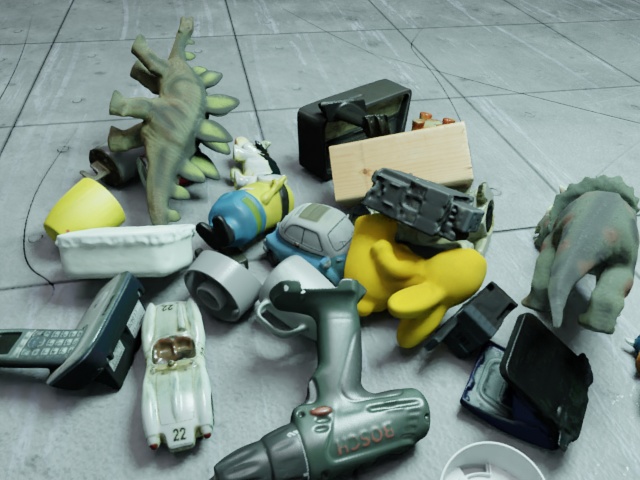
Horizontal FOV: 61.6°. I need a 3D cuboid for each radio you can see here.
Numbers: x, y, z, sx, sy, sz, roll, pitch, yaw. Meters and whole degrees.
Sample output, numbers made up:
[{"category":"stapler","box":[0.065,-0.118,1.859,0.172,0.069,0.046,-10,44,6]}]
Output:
[{"category":"radio","box":[0.065,-0.208,1.007,0.229,0.131,0.073,-26,47,-31]}]

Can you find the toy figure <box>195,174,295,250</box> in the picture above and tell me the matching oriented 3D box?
[{"category":"toy figure","box":[-0.107,-0.039,0.812,0.082,0.089,0.180,10,33,24]}]

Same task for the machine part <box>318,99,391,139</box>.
[{"category":"machine part","box":[0.057,-0.200,0.862,0.084,0.039,0.139,-10,31,-29]}]

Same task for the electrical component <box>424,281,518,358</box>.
[{"category":"electrical component","box":[0.182,0.108,0.661,0.048,0.074,0.119,46,49,11]}]

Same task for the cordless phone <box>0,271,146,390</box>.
[{"category":"cordless phone","box":[-0.314,0.106,0.644,0.184,0.088,0.147,1,39,5]}]

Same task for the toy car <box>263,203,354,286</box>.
[{"category":"toy car","box":[-0.002,-0.002,0.775,0.162,0.102,0.109,25,43,23]}]

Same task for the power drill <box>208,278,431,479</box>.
[{"category":"power drill","box":[-0.006,0.146,0.571,0.232,0.086,0.207,-3,58,-14]}]

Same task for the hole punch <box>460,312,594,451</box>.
[{"category":"hole punch","box":[0.233,0.164,0.609,0.116,0.092,0.142,42,44,2]}]

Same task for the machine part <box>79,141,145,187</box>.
[{"category":"machine part","box":[-0.330,-0.168,0.981,0.079,0.079,0.243,20,42,20]}]

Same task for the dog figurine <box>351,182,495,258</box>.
[{"category":"dog figurine","box":[0.162,-0.035,0.839,0.191,0.121,0.172,7,2,33]}]

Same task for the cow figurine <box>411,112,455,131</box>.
[{"category":"cow figurine","box":[0.188,-0.153,0.972,0.086,0.127,0.195,14,26,13]}]

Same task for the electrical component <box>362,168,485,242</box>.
[{"category":"electrical component","box":[0.139,-0.045,0.693,0.134,0.058,0.115,26,17,26]}]

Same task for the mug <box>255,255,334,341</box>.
[{"category":"mug","box":[-0.021,0.085,0.684,0.107,0.080,0.109,34,43,21]}]

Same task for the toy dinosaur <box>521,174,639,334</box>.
[{"category":"toy dinosaur","box":[0.331,0.002,0.659,0.131,0.192,0.404,10,4,22]}]

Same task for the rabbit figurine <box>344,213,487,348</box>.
[{"category":"rabbit figurine","box":[0.120,0.046,0.683,0.173,0.121,0.162,1,43,24]}]

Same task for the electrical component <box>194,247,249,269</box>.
[{"category":"electrical component","box":[-0.141,0.035,0.784,0.063,0.021,0.094,-23,46,-28]}]

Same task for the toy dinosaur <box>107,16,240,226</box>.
[{"category":"toy dinosaur","box":[-0.241,-0.185,0.881,0.198,0.105,0.471,11,66,-12]}]

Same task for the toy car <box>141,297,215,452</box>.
[{"category":"toy car","box":[-0.166,0.147,0.618,0.073,0.056,0.202,-8,40,-12]}]

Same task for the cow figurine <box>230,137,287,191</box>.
[{"category":"cow figurine","box":[-0.110,-0.129,0.952,0.098,0.068,0.167,0,42,-11]}]

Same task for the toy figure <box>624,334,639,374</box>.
[{"category":"toy figure","box":[0.410,0.161,0.633,0.064,0.058,0.154,40,37,-15]}]
